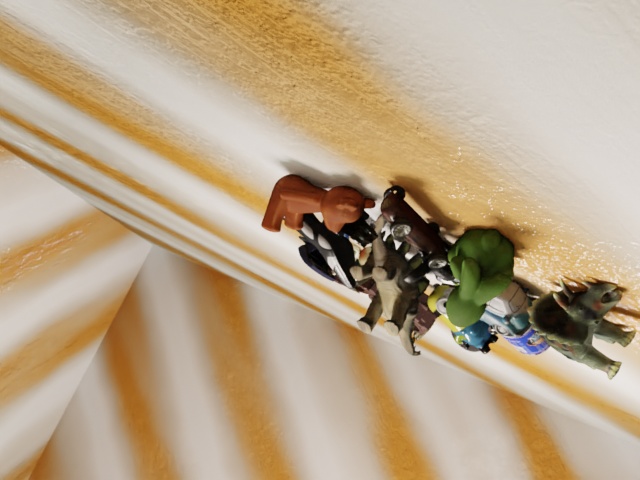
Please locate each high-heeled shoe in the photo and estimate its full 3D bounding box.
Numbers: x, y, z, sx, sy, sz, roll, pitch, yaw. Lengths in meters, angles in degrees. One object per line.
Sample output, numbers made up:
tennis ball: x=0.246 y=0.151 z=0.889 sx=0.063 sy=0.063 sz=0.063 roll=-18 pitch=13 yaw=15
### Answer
high-heeled shoe: x=-0.015 y=0.005 z=1.200 sx=0.145 sy=0.248 sz=0.086 roll=-12 pitch=-169 yaw=34

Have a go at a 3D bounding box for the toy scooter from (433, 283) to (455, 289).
toy scooter: x=0.354 y=0.149 z=1.330 sx=0.135 sy=0.075 sz=0.183 roll=15 pitch=161 yaw=34

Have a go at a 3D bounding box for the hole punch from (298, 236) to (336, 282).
hole punch: x=-0.001 y=0.055 z=1.568 sx=0.142 sy=0.092 sz=0.116 roll=31 pitch=169 yaw=-39

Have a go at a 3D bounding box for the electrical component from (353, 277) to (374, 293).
electrical component: x=0.114 y=0.103 z=1.538 sx=0.078 sy=0.102 sz=0.045 roll=49 pitch=167 yaw=9

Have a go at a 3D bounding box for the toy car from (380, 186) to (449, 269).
toy car: x=0.169 y=-0.017 z=0.959 sx=0.053 sy=0.089 sz=0.202 roll=-29 pitch=139 yaw=23

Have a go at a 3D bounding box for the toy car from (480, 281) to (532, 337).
toy car: x=0.384 y=0.124 z=1.153 sx=0.162 sy=0.109 sz=0.102 roll=30 pitch=148 yaw=28

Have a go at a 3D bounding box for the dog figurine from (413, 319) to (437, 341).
dog figurine: x=0.276 y=0.219 z=1.736 sx=0.191 sy=0.121 sz=0.172 roll=37 pitch=175 yaw=26

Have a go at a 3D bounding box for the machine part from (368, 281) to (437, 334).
machine part: x=0.239 y=0.182 z=1.552 sx=0.201 sy=0.087 sz=0.201 roll=34 pitch=170 yaw=12

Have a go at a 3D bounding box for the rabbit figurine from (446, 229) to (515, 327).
rabbit figurine: x=0.284 y=0.075 z=0.949 sx=0.121 sy=0.170 sz=0.159 roll=22 pitch=167 yaw=5

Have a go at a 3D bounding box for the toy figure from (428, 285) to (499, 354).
toy figure: x=0.324 y=0.183 z=1.241 sx=0.180 sy=0.082 sz=0.089 roll=45 pitch=147 yaw=-6

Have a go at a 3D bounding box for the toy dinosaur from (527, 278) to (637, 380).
toy dinosaur: x=0.516 y=0.183 z=1.108 sx=0.192 sy=0.131 sz=0.404 roll=34 pitch=175 yaw=18

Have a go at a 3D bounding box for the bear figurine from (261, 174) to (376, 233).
bear figurine: x=-0.001 y=-0.057 z=1.058 sx=0.196 sy=0.131 sz=0.120 roll=22 pitch=-163 yaw=26

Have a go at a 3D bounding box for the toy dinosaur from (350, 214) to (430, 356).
toy dinosaur: x=0.173 y=0.126 z=1.202 sx=0.105 sy=0.198 sz=0.470 roll=15 pitch=132 yaw=34

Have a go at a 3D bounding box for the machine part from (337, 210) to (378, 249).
machine part: x=0.069 y=-0.027 z=1.067 sx=0.039 sy=0.084 sz=0.139 roll=66 pitch=176 yaw=-25

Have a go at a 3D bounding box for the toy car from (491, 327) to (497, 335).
toy car: x=0.422 y=0.209 z=1.487 sx=0.202 sy=0.056 sz=0.073 roll=11 pitch=155 yaw=41

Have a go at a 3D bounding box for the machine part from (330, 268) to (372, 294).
machine part: x=0.088 y=0.108 z=1.679 sx=0.179 sy=0.056 sz=0.179 roll=24 pitch=167 yaw=6

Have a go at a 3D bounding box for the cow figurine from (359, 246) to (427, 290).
cow figurine: x=0.182 y=0.079 z=1.341 sx=0.195 sy=0.085 sz=0.127 roll=30 pitch=172 yaw=-12

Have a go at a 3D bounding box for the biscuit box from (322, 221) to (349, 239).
biscuit box: x=0.034 y=-0.005 z=1.322 sx=0.063 sy=0.059 sz=0.202 roll=24 pitch=167 yaw=8
